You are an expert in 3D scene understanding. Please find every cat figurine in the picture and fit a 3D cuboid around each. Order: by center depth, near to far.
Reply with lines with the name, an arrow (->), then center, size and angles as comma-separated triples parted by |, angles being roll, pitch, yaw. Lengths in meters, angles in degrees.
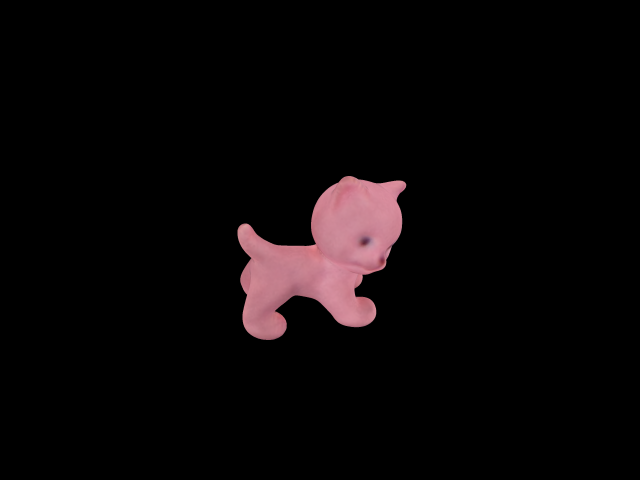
cat figurine -> 0.004, 0.001, 0.400 | 0.128, 0.118, 0.067 | -8, 39, -10
